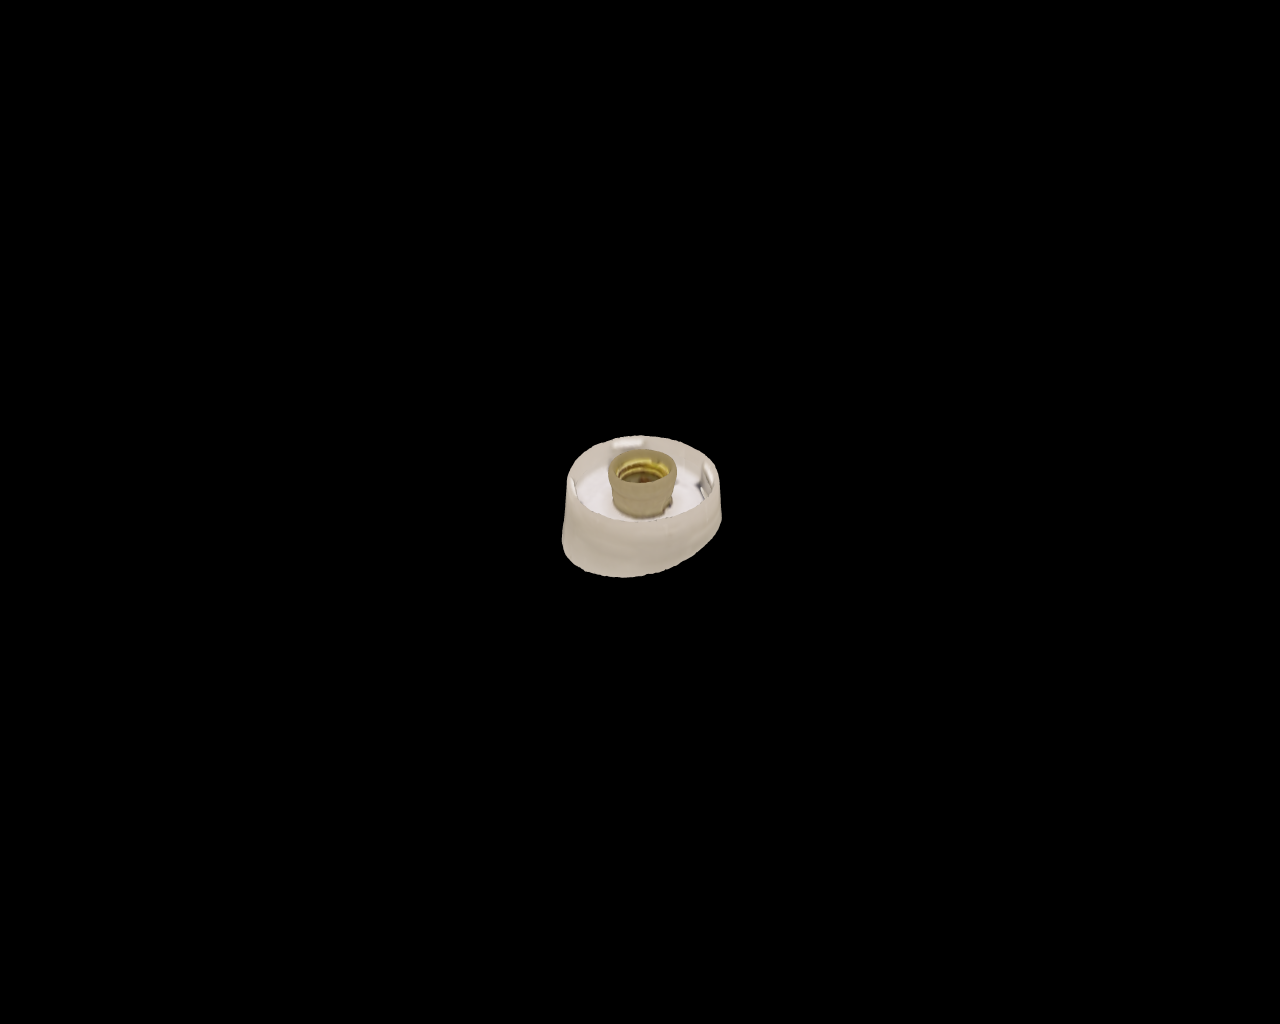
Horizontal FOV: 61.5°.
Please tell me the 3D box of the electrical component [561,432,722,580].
[{"bbox_3d":[0.001,-0.003,0.650,0.099,0.064,0.099,0,37,0],"label":"electrical component"}]
